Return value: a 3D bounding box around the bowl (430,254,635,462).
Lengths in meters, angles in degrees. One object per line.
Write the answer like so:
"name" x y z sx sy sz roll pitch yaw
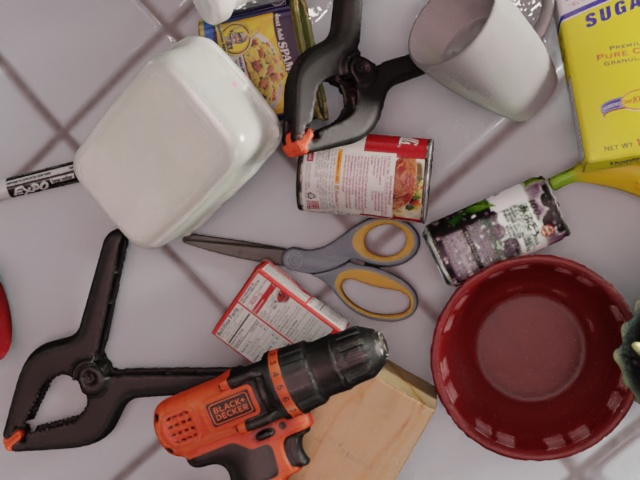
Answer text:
"bowl" 0.168 0.090 0.844 0.162 0.055 0.162 0 94 7

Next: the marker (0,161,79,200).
"marker" -0.245 -0.048 0.905 0.121 0.020 0.020 -13 92 8

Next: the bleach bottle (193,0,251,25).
"bleach bottle" 0.005 -0.264 0.815 0.250 0.068 0.102 -29 100 -11

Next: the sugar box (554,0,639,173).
"sugar box" 0.231 -0.146 0.809 0.093 0.048 0.176 -10 82 8

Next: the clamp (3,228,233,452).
"clamp" -0.179 0.116 0.898 0.164 0.036 0.210 45 100 2

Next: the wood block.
"wood block" 0.005 0.193 0.854 0.090 0.090 0.206 30 96 4

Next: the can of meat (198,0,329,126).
"can of meat" -0.045 -0.137 0.855 0.084 0.057 0.102 -11 93 9

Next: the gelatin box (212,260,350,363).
"gelatin box" -0.033 0.071 0.875 0.089 0.030 0.073 37 111 4

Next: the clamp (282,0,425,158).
"clamp" 0.020 -0.139 0.815 0.120 0.039 0.171 47 67 -7

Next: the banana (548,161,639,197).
"banana" 0.280 -0.019 0.835 0.198 0.037 0.070 34 114 5

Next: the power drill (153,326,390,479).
"power drill" -0.010 0.171 0.780 0.184 0.057 0.187 -23 87 12

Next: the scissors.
"scissors" -0.006 0.001 0.879 0.202 0.016 0.096 25 99 4

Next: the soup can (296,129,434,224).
"soup can" 0.036 -0.051 0.846 0.102 0.068 0.068 6 94 8

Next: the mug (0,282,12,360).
"mug" -0.310 0.058 0.893 0.081 0.093 0.117 -11 57 3
